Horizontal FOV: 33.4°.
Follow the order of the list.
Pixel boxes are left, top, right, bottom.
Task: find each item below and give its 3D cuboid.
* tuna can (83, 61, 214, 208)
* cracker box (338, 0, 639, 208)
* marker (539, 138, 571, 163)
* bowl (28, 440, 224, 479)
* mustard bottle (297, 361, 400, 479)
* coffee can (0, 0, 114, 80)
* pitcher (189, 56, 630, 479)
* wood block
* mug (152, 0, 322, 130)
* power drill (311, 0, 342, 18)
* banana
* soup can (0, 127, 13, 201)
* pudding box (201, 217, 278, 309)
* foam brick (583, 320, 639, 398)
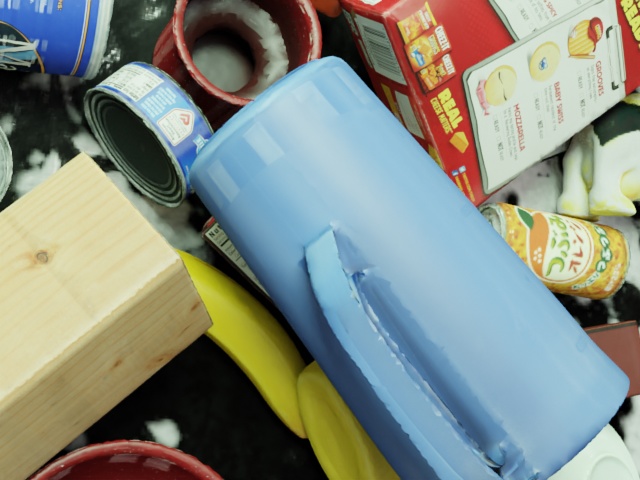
[{"bbox_3d":[-0.100,-0.063,0.636,0.033,0.086,0.086,-42,98,-25],"label":"tuna can"},{"bbox_3d":[0.133,-0.144,0.698,0.213,0.072,0.164,-37,127,-11],"label":"cracker box"},{"bbox_3d":[0.196,-0.079,0.798,0.121,0.020,0.020,-20,89,-24],"label":"marker"},{"bbox_3d":[-0.116,0.194,0.601,0.161,0.055,0.162,4,79,-22],"label":"bowl"},{"bbox_3d":[0.076,0.082,0.689,0.191,0.058,0.096,-31,106,-34],"label":"mustard bottle"},{"bbox_3d":[-0.195,-0.149,0.602,0.140,0.103,0.103,3,80,-22],"label":"coffee can"},{"bbox_3d":[0.039,0.026,0.567,0.144,0.149,0.243,-39,90,-25],"label":"pitcher"},{"bbox_3d":[-0.168,0.064,0.550,0.206,0.090,0.091,-39,66,-13],"label":"wood block"},{"bbox_3d":[-0.053,-0.105,0.665,0.093,0.082,0.117,-14,87,-24],"label":"mug"},{"bbox_3d":[0.037,-0.237,0.711,0.184,0.057,0.187,32,67,15],"label":"power drill"},{"bbox_3d":[-0.073,0.052,0.657,0.197,0.037,0.069,29,88,-15],"label":"banana"},{"bbox_3d":[-0.207,-0.031,0.577,0.068,0.102,0.068,4,79,-22],"label":"soup can"},{"bbox_3d":[-0.004,0.001,0.668,0.090,0.039,0.113,-43,97,13],"label":"pudding box"},{"bbox_3d":[0.179,0.089,0.745,0.078,0.053,0.051,-7,84,-22],"label":"foam brick"}]
